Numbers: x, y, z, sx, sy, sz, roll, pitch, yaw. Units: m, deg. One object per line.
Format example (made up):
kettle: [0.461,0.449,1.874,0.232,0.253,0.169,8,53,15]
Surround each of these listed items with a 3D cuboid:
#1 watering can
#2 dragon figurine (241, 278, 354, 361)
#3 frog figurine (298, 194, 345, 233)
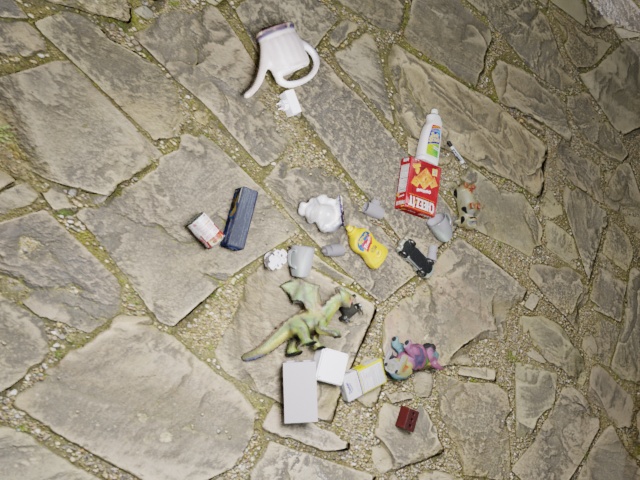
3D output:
watering can: [-0.152,-0.624,1.773,0.352,0.103,0.223,-30,98,-31]
dragon figurine: [-0.071,0.248,1.712,0.411,0.120,0.247,-7,66,-15]
frog figurine: [0.006,-0.091,1.813,0.159,0.123,0.137,-5,96,4]
